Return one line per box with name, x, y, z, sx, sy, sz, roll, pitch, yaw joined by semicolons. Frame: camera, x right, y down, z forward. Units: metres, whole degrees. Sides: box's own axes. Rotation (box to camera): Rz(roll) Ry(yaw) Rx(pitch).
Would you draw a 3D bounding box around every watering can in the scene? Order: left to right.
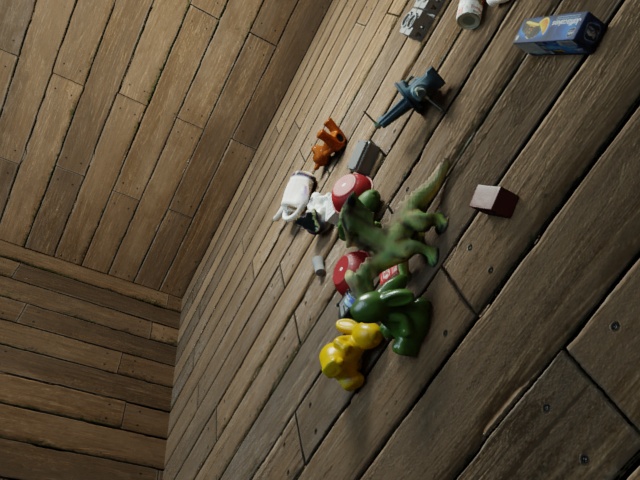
watering can;-0.117;-0.181;2.220;0.346;0.103;0.227;-8;60;66

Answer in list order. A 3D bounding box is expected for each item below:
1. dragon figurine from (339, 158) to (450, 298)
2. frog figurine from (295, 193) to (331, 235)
dragon figurine;0.167;-0.043;1.238;0.121;0.242;0.415;159;129;-69
frog figurine;0.006;-0.095;1.891;0.162;0.123;0.134;-38;-15;-44
